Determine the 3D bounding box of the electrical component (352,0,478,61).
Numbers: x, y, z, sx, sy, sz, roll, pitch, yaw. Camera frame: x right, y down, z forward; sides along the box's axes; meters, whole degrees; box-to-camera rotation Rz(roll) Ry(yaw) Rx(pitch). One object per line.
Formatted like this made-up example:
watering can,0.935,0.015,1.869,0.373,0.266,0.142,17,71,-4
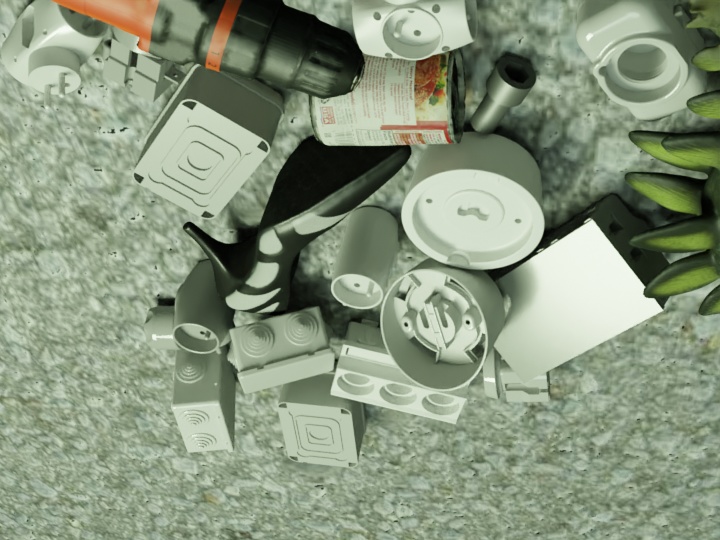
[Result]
electrical component,0.033,-0.184,0.715,0.077,0.044,0.079,-3,137,17

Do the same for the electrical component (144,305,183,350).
electrical component,-0.175,0.056,1.044,0.062,0.043,0.043,0,138,13

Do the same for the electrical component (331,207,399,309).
electrical component,0.000,0.000,0.909,0.044,0.077,0.079,19,140,-6

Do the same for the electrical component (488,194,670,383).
electrical component,0.172,0.016,0.882,0.089,0.062,0.150,51,131,-3

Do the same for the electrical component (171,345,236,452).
electrical component,-0.156,0.125,1.077,0.048,0.099,0.099,-5,138,1

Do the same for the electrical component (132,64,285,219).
electrical component,-0.118,-0.103,0.837,0.078,0.057,0.113,29,137,-18

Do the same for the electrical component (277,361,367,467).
electrical component,-0.037,0.146,1.101,0.078,0.057,0.113,5,139,9

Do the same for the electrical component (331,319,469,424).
electrical component,0.040,0.095,1.018,0.121,0.063,0.078,13,139,-1

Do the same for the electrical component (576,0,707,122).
electrical component,0.186,-0.147,0.707,0.054,0.059,0.095,-24,128,35

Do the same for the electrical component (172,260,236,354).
electrical component,-0.138,0.045,0.996,0.044,0.077,0.079,1,138,13

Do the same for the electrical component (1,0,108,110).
electrical component,-0.224,-0.156,0.788,0.077,0.079,0.043,-27,150,37

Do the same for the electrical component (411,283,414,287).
electrical component,0.057,0.041,0.967,0.066,0.048,0.055,-2,145,16

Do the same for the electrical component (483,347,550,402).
electrical component,0.144,0.090,0.992,0.057,0.058,0.078,-3,138,13

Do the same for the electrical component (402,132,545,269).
electrical component,0.090,-0.058,0.832,0.108,0.060,0.108,7,139,6

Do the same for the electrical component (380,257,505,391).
electrical component,0.068,0.040,0.878,0.099,0.064,0.099,16,125,25

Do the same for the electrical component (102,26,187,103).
electrical component,-0.157,-0.162,0.785,0.066,0.048,0.055,29,140,5

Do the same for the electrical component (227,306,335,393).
electrical component,-0.072,0.073,0.992,0.100,0.048,0.099,-15,166,-6
